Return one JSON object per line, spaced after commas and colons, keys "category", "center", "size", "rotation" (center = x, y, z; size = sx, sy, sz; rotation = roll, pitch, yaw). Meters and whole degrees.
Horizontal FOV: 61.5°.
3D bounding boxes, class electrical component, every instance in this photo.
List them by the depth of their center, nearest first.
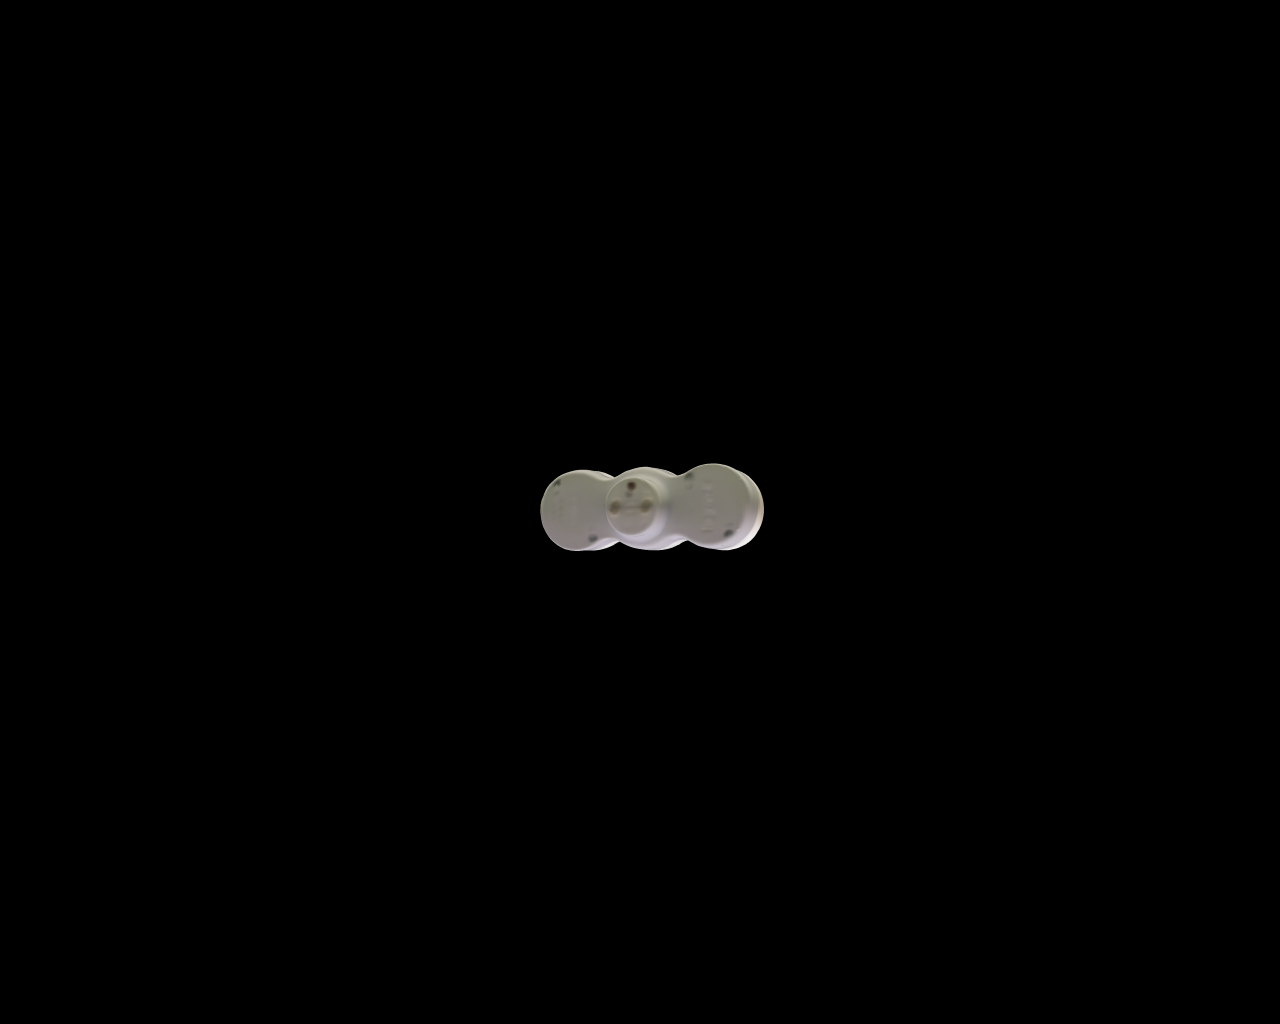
{"category": "electrical component", "center": [0.001, -0.003, 0.650], "size": [0.138, 0.052, 0.074], "rotation": [-1, -3, 20]}
